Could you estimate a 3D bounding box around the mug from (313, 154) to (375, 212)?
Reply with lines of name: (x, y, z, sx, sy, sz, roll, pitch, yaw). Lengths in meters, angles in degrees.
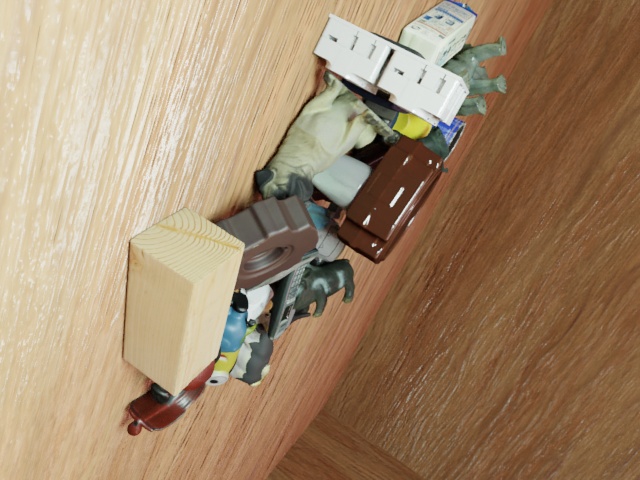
mug: (0.029, -0.109, 0.878, 0.080, 0.107, 0.109, -58, 171, 20)

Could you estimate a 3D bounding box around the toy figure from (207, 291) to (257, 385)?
toy figure: (-0.157, 0.159, 0.872, 0.089, 0.082, 0.180, -30, 146, -57)

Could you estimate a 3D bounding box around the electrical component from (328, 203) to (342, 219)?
electrical component: (0.037, -0.073, 1.149, 0.063, 0.021, 0.094, -58, 166, 2)

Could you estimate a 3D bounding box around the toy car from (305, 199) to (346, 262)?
toy car: (-0.002, -0.003, 1.006, 0.109, 0.103, 0.161, -57, 164, -1)

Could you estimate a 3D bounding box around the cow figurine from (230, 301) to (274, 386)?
cow figurine: (-0.121, 0.195, 1.031, 0.167, 0.098, 0.068, -62, 159, 15)

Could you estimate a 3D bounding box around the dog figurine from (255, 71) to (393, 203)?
dog figurine: (-0.004, -0.131, 0.783, 0.190, 0.121, 0.172, -47, 166, 16)

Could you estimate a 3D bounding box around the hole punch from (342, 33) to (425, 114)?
hole punch: (0.110, -0.243, 0.837, 0.092, 0.142, 0.115, -61, 151, 4)

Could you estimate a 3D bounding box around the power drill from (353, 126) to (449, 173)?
power drill: (0.161, -0.155, 1.132, 0.231, 0.207, 0.086, 73, 5, -60)

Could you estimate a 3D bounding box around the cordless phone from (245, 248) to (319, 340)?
cordless phone: (-0.077, 0.088, 0.891, 0.146, 0.089, 0.184, -20, 125, -68)

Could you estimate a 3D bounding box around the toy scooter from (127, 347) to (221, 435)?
toy scooter: (-0.222, 0.219, 0.795, 0.135, 0.075, 0.183, -34, 156, -56)

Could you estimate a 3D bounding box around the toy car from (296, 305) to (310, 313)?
toy car: (-0.028, 0.095, 1.219, 0.201, 0.056, 0.073, -59, 160, -2)

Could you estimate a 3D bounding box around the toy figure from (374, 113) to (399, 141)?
toy figure: (0.135, -0.262, 1.009, 0.154, 0.058, 0.064, -60, -161, -7)

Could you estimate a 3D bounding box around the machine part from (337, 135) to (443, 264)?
machine part: (0.121, -0.061, 0.906, 0.201, 0.087, 0.201, -56, 171, -1)

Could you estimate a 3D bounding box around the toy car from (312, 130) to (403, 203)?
toy car: (0.070, -0.135, 0.982, 0.202, 0.053, 0.089, -29, 165, 3)

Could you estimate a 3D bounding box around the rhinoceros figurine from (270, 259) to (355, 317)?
rhinoceros figurine: (-0.016, 0.088, 1.046, 0.190, 0.073, 0.112, -13, 118, -26)

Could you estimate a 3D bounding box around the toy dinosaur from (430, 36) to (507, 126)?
toy dinosaur: (0.255, -0.314, 1.092, 0.405, 0.192, 0.131, -34, 115, -39)

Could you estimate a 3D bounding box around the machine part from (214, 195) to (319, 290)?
machine part: (-0.083, 0.011, 0.725, 0.179, 0.056, 0.179, -27, 162, -9)

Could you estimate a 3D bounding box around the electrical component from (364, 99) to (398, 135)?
electrical component: (0.105, -0.242, 0.943, 0.102, 0.078, 0.045, -59, -172, 20)

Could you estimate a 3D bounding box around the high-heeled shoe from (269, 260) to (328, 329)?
high-heeled shoe: (-0.059, 0.076, 1.108, 0.145, 0.086, 0.248, 1, 105, -38)
